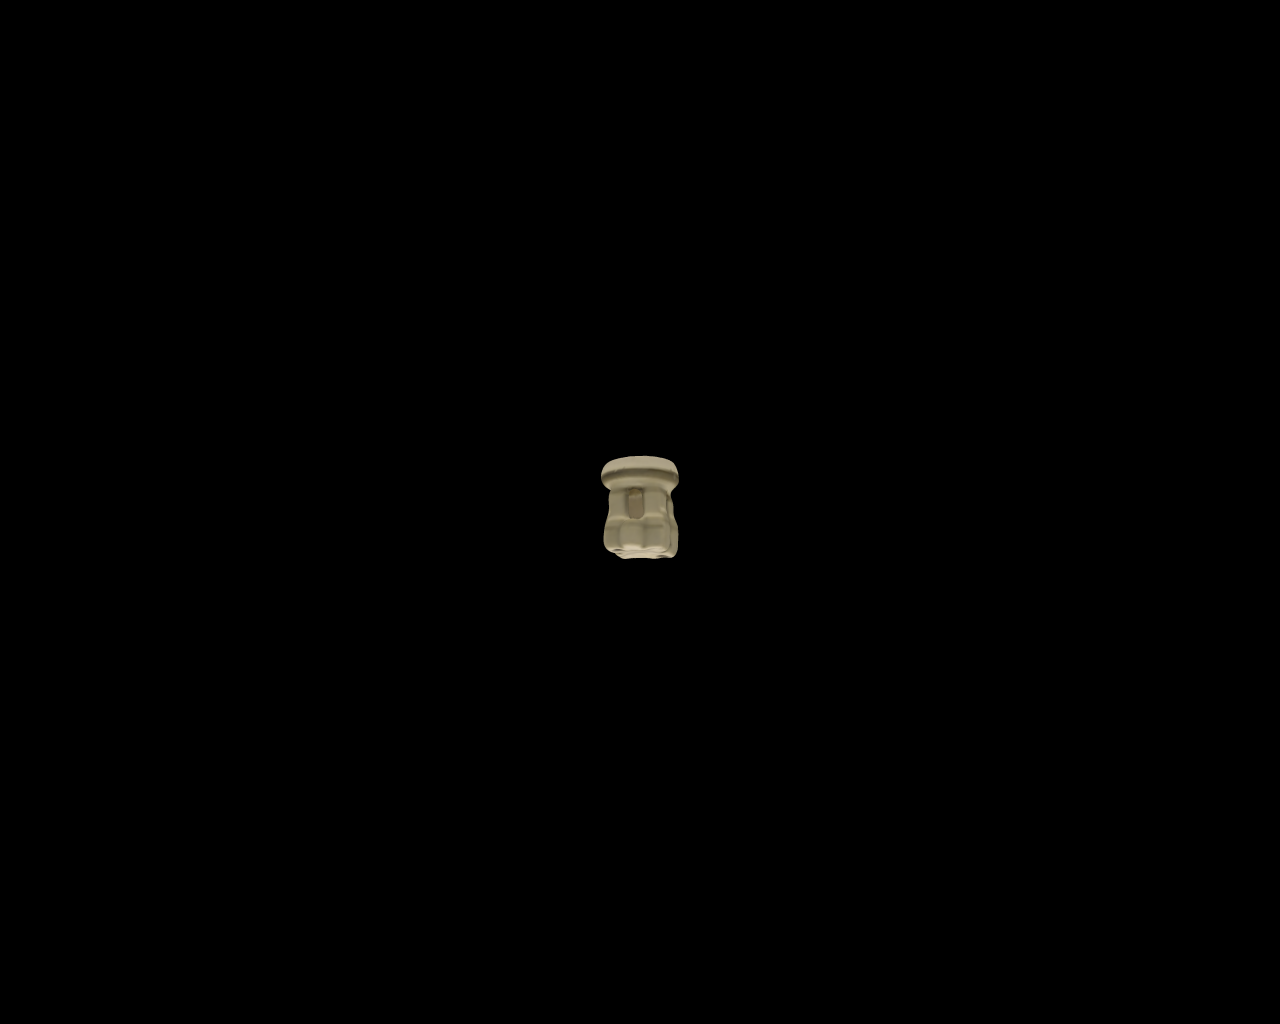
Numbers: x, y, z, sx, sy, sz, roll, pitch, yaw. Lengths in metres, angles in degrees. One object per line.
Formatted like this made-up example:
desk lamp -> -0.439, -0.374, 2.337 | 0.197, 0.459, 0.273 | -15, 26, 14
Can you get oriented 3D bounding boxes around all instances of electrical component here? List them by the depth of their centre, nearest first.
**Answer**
electrical component -> 0.001, -0.003, 0.650 | 0.048, 0.055, 0.066 | -2, -12, 11
